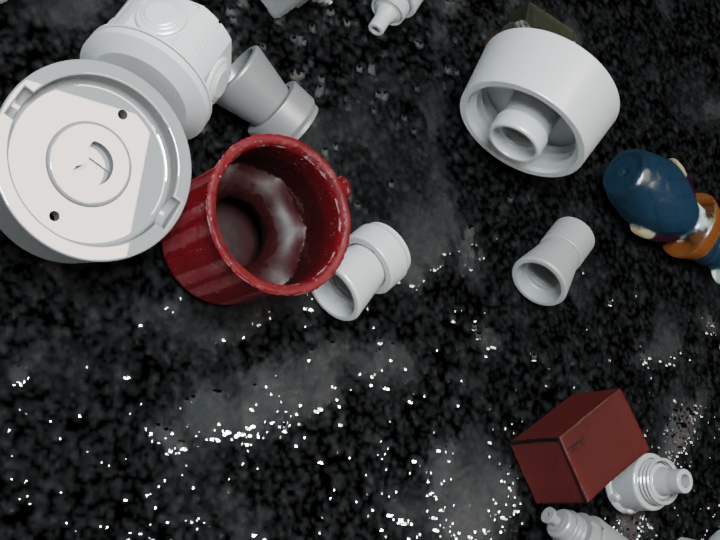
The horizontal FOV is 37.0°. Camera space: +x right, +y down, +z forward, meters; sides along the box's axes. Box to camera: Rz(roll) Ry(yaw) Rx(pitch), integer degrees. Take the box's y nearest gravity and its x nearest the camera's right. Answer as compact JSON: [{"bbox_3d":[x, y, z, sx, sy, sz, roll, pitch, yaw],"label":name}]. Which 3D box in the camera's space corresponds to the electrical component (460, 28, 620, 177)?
[{"bbox_3d":[0.123,-0.112,0.769,0.108,0.108,0.060,42,66,-20],"label":"electrical component"}]

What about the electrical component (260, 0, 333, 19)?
[{"bbox_3d":[-0.044,-0.215,0.700,0.096,0.061,0.061,50,57,-16],"label":"electrical component"}]

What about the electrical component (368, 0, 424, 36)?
[{"bbox_3d":[0.025,-0.190,0.760,0.035,0.035,0.061,41,63,-21],"label":"electrical component"}]

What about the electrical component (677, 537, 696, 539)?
[{"bbox_3d":[0.242,0.301,0.772,0.105,0.060,0.186,-25,103,-32],"label":"electrical component"}]

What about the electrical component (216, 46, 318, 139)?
[{"bbox_3d":[-0.060,-0.106,0.676,0.055,0.045,0.045,41,60,-21],"label":"electrical component"}]

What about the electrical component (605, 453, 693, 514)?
[{"bbox_3d":[0.217,0.157,0.801,0.048,0.062,0.048,8,75,-34],"label":"electrical component"}]

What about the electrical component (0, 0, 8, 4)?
[{"bbox_3d":[-0.201,-0.177,0.594,0.066,0.048,0.055,47,50,-18],"label":"electrical component"}]

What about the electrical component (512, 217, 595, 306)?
[{"bbox_3d":[0.147,-0.010,0.802,0.044,0.044,0.065,53,52,-13],"label":"electrical component"}]

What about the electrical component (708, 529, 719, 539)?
[{"bbox_3d":[0.296,0.246,0.818,0.064,0.099,0.099,-39,103,-40],"label":"electrical component"}]

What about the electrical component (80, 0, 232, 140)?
[{"bbox_3d":[-0.115,-0.117,0.620,0.080,0.080,0.051,41,55,-21],"label":"electrical component"}]

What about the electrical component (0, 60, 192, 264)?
[{"bbox_3d":[-0.154,-0.054,0.588,0.108,0.060,0.108,5,80,-32],"label":"electrical component"}]

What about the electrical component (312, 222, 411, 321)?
[{"bbox_3d":[0.000,0.000,0.695,0.055,0.045,0.045,-39,103,-34],"label":"electrical component"}]

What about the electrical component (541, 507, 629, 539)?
[{"bbox_3d":[0.160,0.193,0.766,0.078,0.040,0.040,38,61,-22],"label":"electrical component"}]
